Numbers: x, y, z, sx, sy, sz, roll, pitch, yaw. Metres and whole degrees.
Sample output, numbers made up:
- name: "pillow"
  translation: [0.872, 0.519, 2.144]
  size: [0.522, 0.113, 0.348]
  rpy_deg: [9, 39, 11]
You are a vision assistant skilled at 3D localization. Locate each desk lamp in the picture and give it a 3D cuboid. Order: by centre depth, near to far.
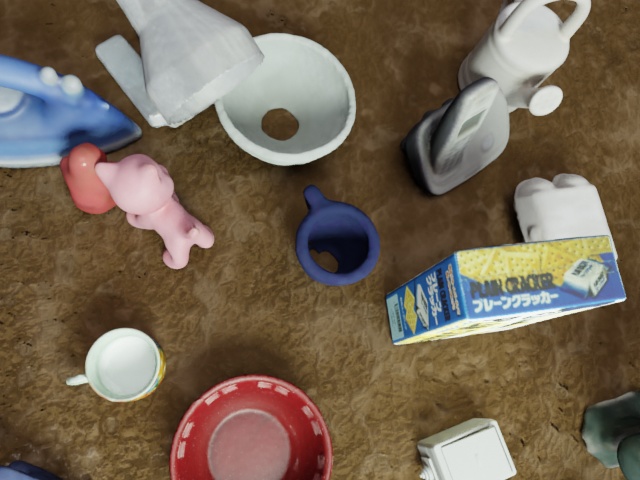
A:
- name: "desk lamp"
  translation: [-0.162, -0.202, 0.608]
  size: [0.118, 0.213, 0.203]
  rpy_deg: [-38, 84, -18]

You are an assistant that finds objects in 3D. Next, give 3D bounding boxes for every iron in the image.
- name: "iron"
  translation: [-0.328, -0.154, 0.600]
  size: [0.258, 0.141, 0.118]
  rpy_deg: [3, 74, -10]

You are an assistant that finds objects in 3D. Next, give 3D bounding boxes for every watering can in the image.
- name: "watering can"
  translation: [0.259, -0.238, 0.711]
  size: [0.101, 0.194, 0.173]
  rpy_deg: [-24, 80, -16]

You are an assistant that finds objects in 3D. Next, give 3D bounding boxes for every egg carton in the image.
- name: "egg carton"
  translation: [0.303, -0.010, 0.722]
  size: [0.107, 0.069, 0.150]
  rpy_deg: [-9, 76, -13]

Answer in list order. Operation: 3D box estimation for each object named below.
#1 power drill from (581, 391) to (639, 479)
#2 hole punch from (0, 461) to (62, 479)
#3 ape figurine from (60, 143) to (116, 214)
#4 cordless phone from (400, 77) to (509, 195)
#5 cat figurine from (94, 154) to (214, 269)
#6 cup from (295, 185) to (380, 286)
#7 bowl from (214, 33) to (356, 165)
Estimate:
- name: "power drill"
  translation: [0.393, 0.202, 0.606]
  size: [0.230, 0.208, 0.075]
  rpy_deg: [-14, 77, -14]
- name: "hole punch"
  translation: [-0.272, 0.264, 0.519]
  size: [0.101, 0.091, 0.109]
  rpy_deg: [26, 71, -3]
- name: "ape figurine"
  translation: [-0.245, -0.074, 0.619]
  size: [0.078, 0.092, 0.076]
  rpy_deg: [25, 71, -3]
- name: "cordless phone"
  translation: [0.183, -0.141, 0.674]
  size: [0.148, 0.185, 0.094]
  rpy_deg: [-36, 83, -18]
- name: "cat figurine"
  translation: [-0.173, -0.039, 0.610]
  size: [0.128, 0.117, 0.067]
  rpy_deg: [44, 71, 3]
- name: "cup"
  translation: [0.006, 0.002, 0.646]
  size: [0.092, 0.095, 0.118]
  rpy_deg: [-25, 80, -16]
- name: "bowl"
  translation: [-0.045, -0.158, 0.692]
  size: [0.167, 0.074, 0.167]
  rpy_deg: [3, 74, -10]
